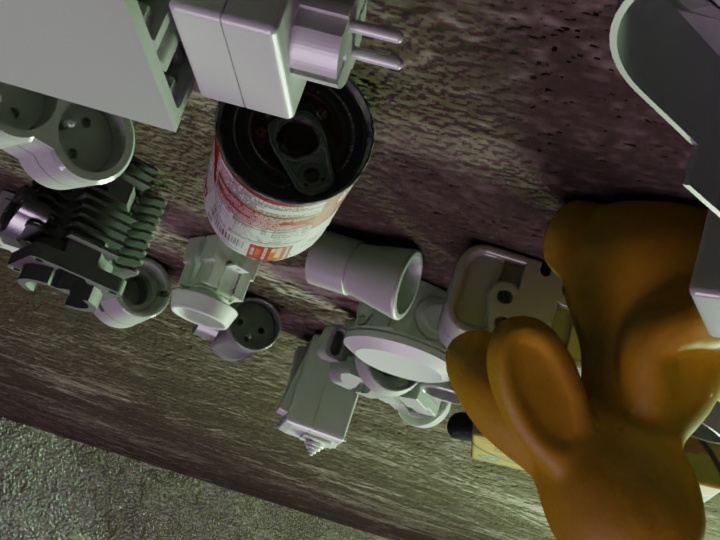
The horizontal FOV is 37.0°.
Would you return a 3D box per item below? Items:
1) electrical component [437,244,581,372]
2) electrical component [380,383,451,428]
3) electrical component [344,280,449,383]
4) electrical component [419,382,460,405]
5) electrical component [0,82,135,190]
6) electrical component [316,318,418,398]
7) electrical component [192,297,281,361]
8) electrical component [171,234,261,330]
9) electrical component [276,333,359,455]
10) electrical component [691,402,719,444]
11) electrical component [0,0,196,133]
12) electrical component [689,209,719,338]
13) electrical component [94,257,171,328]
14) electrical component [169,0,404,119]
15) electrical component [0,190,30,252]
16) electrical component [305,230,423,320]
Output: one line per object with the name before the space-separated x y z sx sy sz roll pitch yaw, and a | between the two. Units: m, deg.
electrical component | 0.095 0.029 0.617 0.095 0.053 0.059 18 162 3
electrical component | 0.047 0.101 0.899 0.066 0.048 0.055 5 150 35
electrical component | 0.033 0.041 0.720 0.080 0.051 0.080 17 162 5
electrical component | 0.068 0.070 0.780 0.040 0.046 0.040 17 162 6
electrical component | -0.192 -0.088 0.559 0.074 0.052 0.138 -1 154 48
electrical component | 0.015 0.065 0.804 0.078 0.058 0.057 26 164 -21
electrical component | -0.113 0.043 0.886 0.079 0.043 0.077 24 162 -15
electrical component | -0.103 0.009 0.755 0.048 0.055 0.066 31 159 -34
electrical component | -0.036 0.109 0.917 0.061 0.096 0.061 20 162 -5
electrical component | 0.187 0.060 0.643 0.099 0.064 0.099 28 172 4
electrical component | -0.106 -0.118 0.367 0.089 0.061 0.150 17 162 6
electrical component | 0.175 -0.007 0.411 0.077 0.065 0.047 8 160 31
electrical component | -0.184 0.017 0.865 0.055 0.055 0.047 28 156 -28
electrical component | -0.021 -0.089 0.394 0.077 0.047 0.065 16 162 7
electrical component | -0.236 -0.025 0.812 0.081 0.042 0.063 18 164 3
electrical component | 0.000 0.000 0.651 0.065 0.044 0.044 18 163 19
